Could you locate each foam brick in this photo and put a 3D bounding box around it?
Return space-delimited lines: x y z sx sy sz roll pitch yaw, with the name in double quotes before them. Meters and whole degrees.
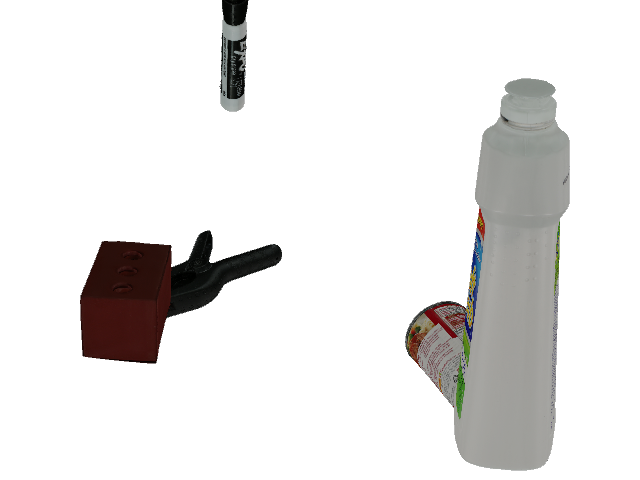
"foam brick" -0.135 0.042 0.751 0.053 0.051 0.078 4 29 -2

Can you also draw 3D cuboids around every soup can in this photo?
"soup can" 0.127 0.107 0.938 0.068 0.068 0.102 0 26 -24

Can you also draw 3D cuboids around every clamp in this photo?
"clamp" -0.125 0.039 1.213 0.120 0.039 0.171 0 30 30

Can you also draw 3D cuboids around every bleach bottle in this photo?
"bleach bottle" 0.121 0.019 0.665 0.068 0.251 0.102 3 30 8

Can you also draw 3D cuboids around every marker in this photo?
"marker" -0.063 -0.139 0.776 0.020 0.020 0.121 0 -32 -6
